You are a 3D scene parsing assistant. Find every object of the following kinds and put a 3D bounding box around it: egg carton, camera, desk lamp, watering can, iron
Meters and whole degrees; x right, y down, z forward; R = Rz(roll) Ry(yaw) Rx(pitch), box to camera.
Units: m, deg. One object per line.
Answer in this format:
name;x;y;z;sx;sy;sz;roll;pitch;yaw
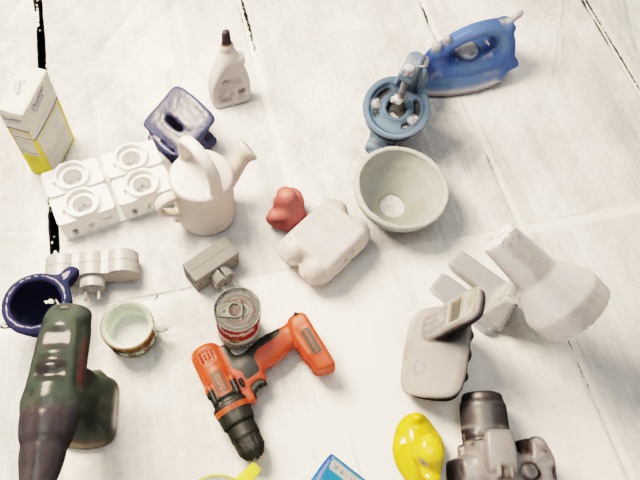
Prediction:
egg carton;0.009;0.003;0.951;0.107;0.069;0.150;40;66;12
camera;0.260;0.290;0.827;0.143;0.101;0.137;4;64;-6
desk lamp;0.298;0.072;0.875;0.203;0.213;0.118;37;65;11
watering can;-0.181;-0.099;0.905;0.101;0.194;0.173;30;64;8
iron;0.281;-0.373;1.131;0.259;0.141;0.118;-21;68;-17

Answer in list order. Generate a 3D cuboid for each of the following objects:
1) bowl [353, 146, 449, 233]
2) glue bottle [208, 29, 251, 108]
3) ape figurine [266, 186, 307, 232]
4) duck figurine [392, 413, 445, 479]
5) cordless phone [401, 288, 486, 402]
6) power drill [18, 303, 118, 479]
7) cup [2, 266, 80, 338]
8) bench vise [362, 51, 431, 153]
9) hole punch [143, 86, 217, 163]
bowl;0.135;-0.077;1.004;0.167;0.075;0.167;3;64;-6
glue bottle;-0.163;-0.308;1.022;0.078;0.173;0.037;-17;67;-15
ape figurine;-0.056;-0.058;0.960;0.078;0.092;0.076;-32;72;-20
duck figurine;0.148;0.297;0.817;0.077;0.086;0.104;-3;64;-9
cordless phone;0.186;0.152;0.837;0.094;0.185;0.147;12;63;-1
power drill;-0.317;0.207;0.730;0.075;0.208;0.229;-3;64;-9
cup;-0.391;0.096;0.838;0.091;0.095;0.118;33;65;9
bench vise;0.143;-0.276;1.021;0.121;0.220;0.207;9;63;-3
hole punch;-0.245;-0.196;1.002;0.108;0.091;0.101;41;66;12
